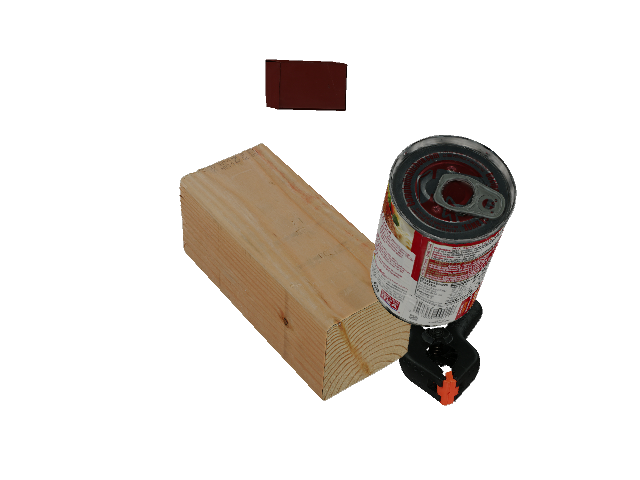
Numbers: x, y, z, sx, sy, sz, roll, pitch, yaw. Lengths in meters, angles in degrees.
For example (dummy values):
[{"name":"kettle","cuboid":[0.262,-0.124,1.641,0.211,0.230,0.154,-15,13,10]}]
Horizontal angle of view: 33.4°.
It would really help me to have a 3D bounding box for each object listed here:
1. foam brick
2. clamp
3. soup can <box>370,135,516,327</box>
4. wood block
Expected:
[{"name":"foam brick","cuboid":[-0.016,-0.167,1.145,0.078,0.051,0.053,-1,12,-19]},{"name":"clamp","cuboid":[0.125,0.104,1.076,0.120,0.039,0.171,-9,31,-9]},{"name":"soup can","cuboid":[0.066,-0.002,0.604,0.068,0.068,0.102,0,-31,-4]},{"name":"wood block","cuboid":[-0.024,0.021,0.886,0.090,0.091,0.206,-26,51,-27]}]
